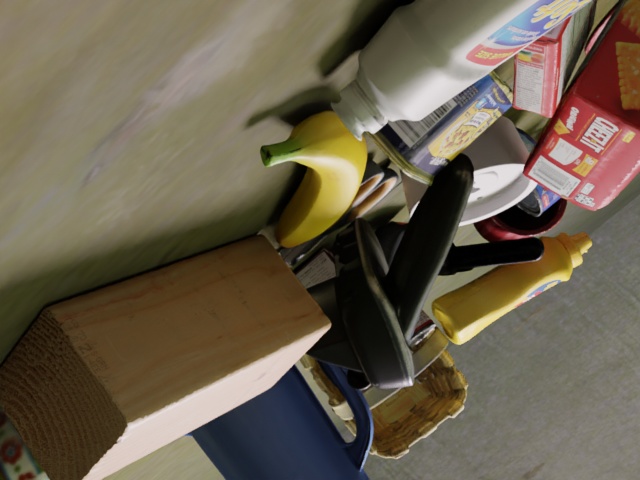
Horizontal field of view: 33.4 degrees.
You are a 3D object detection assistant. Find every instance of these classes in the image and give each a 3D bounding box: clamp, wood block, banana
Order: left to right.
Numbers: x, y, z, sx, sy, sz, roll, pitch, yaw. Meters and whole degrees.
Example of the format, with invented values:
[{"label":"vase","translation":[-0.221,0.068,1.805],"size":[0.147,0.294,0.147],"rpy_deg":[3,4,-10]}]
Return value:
[{"label":"wood block","translation":[-0.099,0.076,0.711],"size":[0.205,0.090,0.091],"rpy_deg":[-20,157,-53]},{"label":"banana","translation":[-0.003,-0.041,0.691],"size":[0.069,0.037,0.198],"rpy_deg":[-18,164,-4]},{"label":"clamp","translation":[0.054,0.052,0.991],"size":[0.171,0.039,0.120],"rpy_deg":[-55,154,-47]},{"label":"clamp","translation":[0.125,0.021,1.166],"size":[0.164,0.036,0.210],"rpy_deg":[-1,175,-17]}]

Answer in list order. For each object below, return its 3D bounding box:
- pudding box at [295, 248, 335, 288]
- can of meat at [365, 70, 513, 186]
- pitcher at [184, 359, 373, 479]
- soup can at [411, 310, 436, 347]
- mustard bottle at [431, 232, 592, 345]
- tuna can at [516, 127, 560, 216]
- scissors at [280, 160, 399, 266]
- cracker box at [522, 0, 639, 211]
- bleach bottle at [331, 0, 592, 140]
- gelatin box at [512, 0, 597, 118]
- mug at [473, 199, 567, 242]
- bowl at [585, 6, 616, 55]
[{"label":"pudding box","translation":[-0.018,0.058,0.991],"size":[0.113,0.039,0.090],"rpy_deg":[-42,166,6]},{"label":"can of meat","translation":[0.077,-0.086,0.695],"size":[0.084,0.057,0.102],"rpy_deg":[-43,167,11]},{"label":"pitcher","translation":[-0.023,0.218,1.070],"size":[0.144,0.243,0.149],"rpy_deg":[-32,172,-36]},{"label":"soup can","translation":[0.061,0.068,1.091],"size":[0.068,0.102,0.068],"rpy_deg":[-36,167,-9]},{"label":"mustard bottle","translation":[0.220,0.046,1.198],"size":[0.191,0.058,0.096],"rpy_deg":[-31,173,-4]},{"label":"tuna can","translation":[0.195,-0.066,1.022],"size":[0.033,0.086,0.086],"rpy_deg":[-38,167,-6]},{"label":"scissors","translation":[-0.006,0.001,0.870],"size":[0.096,0.016,0.202],"rpy_deg":[-22,160,-51]},{"label":"cracker box","translation":[0.236,-0.140,0.751],"size":[0.213,0.072,0.164],"rpy_deg":[-57,172,-13]},{"label":"bleach bottle","translation":[0.113,-0.142,0.585],"size":[0.251,0.068,0.102],"rpy_deg":[-38,168,13]},{"label":"gelatin box","translation":[0.148,-0.134,0.667],"size":[0.089,0.030,0.073],"rpy_deg":[-62,160,-24]},{"label":"mug","translation":[0.217,-0.049,1.162],"size":[0.117,0.093,0.081],"rpy_deg":[-57,177,-15]},{"label":"bowl","translation":[0.317,-0.201,0.949],"size":[0.162,0.055,0.162],"rpy_deg":[-36,168,-9]}]
